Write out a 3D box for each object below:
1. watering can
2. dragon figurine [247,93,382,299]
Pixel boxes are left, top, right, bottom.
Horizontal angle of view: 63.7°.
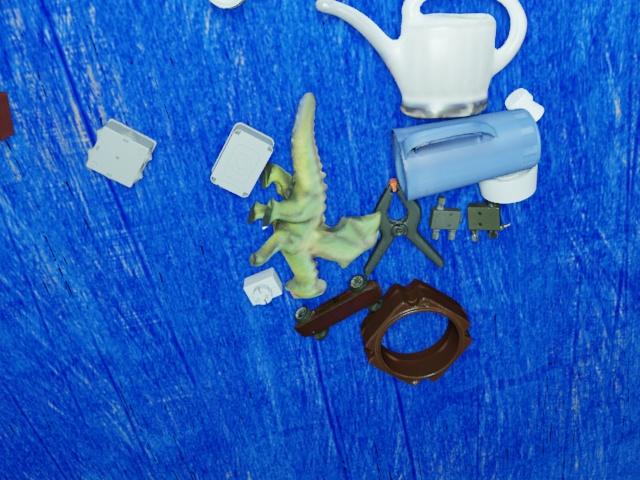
[{"bbox_3d":[0.169,-0.309,0.856,0.348,0.106,0.220,-4,116,-4],"label":"watering can"},{"bbox_3d":[0.003,-0.049,0.971,0.242,0.125,0.403,15,116,-22],"label":"dragon figurine"}]
